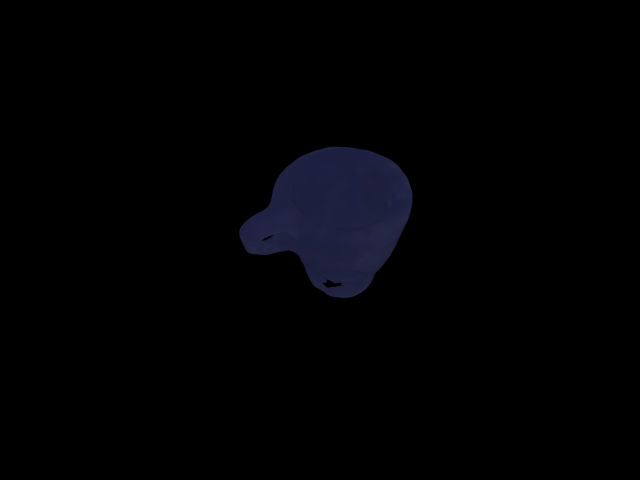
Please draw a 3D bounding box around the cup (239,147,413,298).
[{"bbox_3d":[0.004,0.001,0.400,0.118,0.095,0.091,-22,52,-18],"label":"cup"}]
